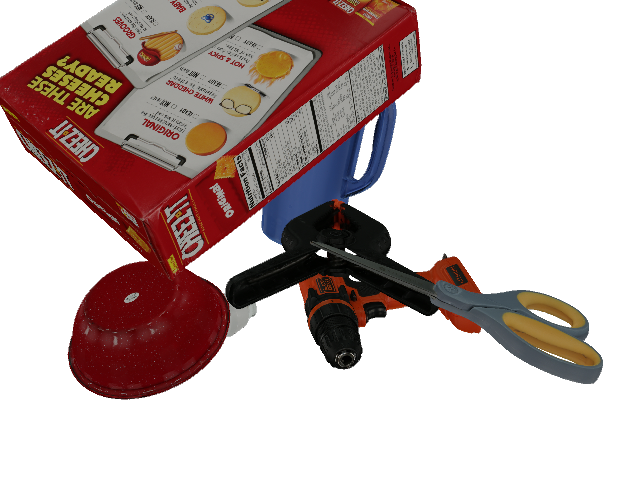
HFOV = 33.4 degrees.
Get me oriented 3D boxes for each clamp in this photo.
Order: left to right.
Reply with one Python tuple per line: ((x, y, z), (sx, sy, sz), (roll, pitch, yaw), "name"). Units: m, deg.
((0.022, 0.013, 0.893), (0.164, 0.036, 0.210), (5, 21, 7), "clamp")

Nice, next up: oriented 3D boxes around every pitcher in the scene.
((-0.001, -0.112, 1.381), (0.144, 0.243, 0.149), (2, 23, -17), "pitcher")

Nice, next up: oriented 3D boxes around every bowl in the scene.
((-0.169, 0.070, 1.003), (0.162, 0.055, 0.162), (-9, 42, 8), "bowl")

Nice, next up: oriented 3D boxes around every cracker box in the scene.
((-0.068, -0.098, 0.670), (0.164, 0.213, 0.072), (38, -22, 32), "cracker box")

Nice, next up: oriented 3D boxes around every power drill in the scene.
((0.077, 0.074, 1.158), (0.187, 0.057, 0.184), (-4, 28, -9), "power drill")

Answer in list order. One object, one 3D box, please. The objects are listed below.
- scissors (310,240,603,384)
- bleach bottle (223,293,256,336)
((0.098, 0.034, 0.714), (0.202, 0.016, 0.096), (29, 26, 17), "scissors")
((-0.198, 0.110, 1.477), (0.250, 0.068, 0.103), (-9, 24, -43), "bleach bottle")
